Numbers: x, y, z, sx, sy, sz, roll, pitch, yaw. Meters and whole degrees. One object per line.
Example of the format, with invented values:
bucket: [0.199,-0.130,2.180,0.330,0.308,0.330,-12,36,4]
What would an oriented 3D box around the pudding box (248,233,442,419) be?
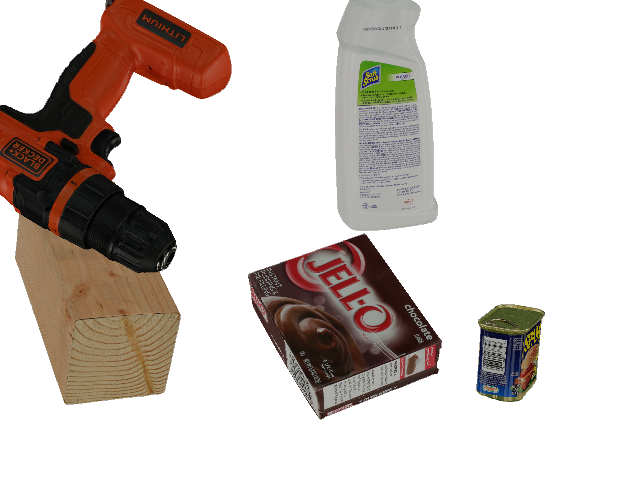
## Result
pudding box: [0.014,0.054,0.705,0.090,0.039,0.114,-20,49,-15]

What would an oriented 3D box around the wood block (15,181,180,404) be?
wood block: [-0.202,0.038,0.943,0.090,0.091,0.206,-3,36,-28]

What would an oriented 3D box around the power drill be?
power drill: [-0.144,-0.081,0.766,0.184,0.187,0.057,31,-30,9]

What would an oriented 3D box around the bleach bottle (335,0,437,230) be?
bleach bottle: [0.065,-0.134,1.008,0.102,0.251,0.068,-7,31,-12]

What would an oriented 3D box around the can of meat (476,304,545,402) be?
can of meat: [0.211,0.125,1.193,0.058,0.084,0.102,8,13,25]
